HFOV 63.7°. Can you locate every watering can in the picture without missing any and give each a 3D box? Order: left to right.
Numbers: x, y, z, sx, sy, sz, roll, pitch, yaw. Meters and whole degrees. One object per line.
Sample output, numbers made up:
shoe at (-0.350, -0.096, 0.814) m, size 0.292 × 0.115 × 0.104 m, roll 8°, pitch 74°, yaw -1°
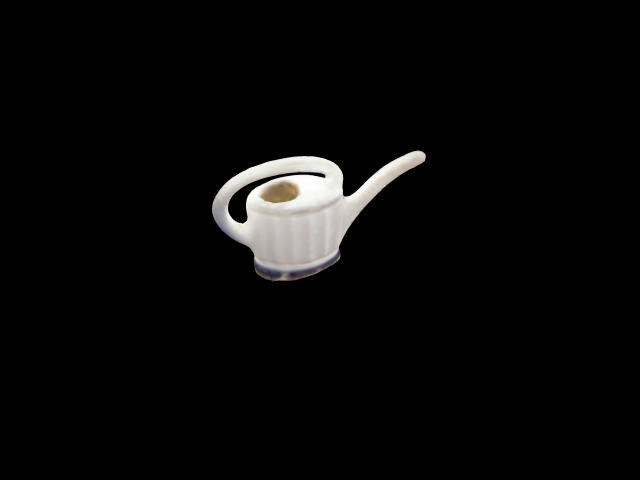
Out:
watering can at (0.003, -0.043, 0.850) m, size 0.348 × 0.219 × 0.106 m, roll -9°, pitch 41°, yaw -10°
